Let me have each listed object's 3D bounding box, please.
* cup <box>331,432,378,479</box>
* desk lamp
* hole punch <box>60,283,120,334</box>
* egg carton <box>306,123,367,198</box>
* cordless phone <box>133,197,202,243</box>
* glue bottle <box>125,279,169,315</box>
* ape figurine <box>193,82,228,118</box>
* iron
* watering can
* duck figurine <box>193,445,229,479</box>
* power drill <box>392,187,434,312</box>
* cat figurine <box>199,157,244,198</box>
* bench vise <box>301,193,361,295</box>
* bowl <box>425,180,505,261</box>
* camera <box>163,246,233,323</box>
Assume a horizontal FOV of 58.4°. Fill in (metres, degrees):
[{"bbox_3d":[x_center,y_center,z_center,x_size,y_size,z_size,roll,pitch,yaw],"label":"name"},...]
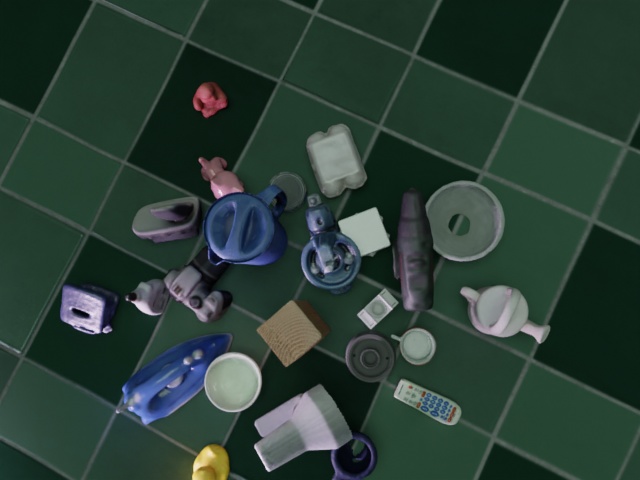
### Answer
[{"bbox_3d":[0.064,0.440,1.162,0.091,0.095,0.118,34,88,8],"label":"cup"},{"bbox_3d":[-0.038,0.371,1.120,0.203,0.213,0.118,-32,82,2],"label":"desk lamp"},{"bbox_3d":[-0.507,0.151,1.250,0.108,0.091,0.101,18,86,7],"label":"hole punch"},{"bbox_3d":[0.033,-0.171,1.242,0.107,0.069,0.150,-21,82,3],"label":"egg carton"},{"bbox_3d":[-0.337,-0.053,1.207,0.147,0.185,0.094,-13,83,4],"label":"cordless phone"},{"bbox_3d":[-0.365,0.119,1.198,0.037,0.173,0.078,18,86,8],"label":"glue bottle"},{"bbox_3d":[-0.247,-0.321,1.273,0.077,0.092,0.076,9,85,7],"label":"ape figurine"},{"bbox_3d":[-0.302,0.277,1.192,0.258,0.141,0.118,-38,82,1],"label":"iron"},{"bbox_3d":[0.359,0.140,1.115,0.172,0.194,0.101,8,85,7],"label":"watering can"},{"bbox_3d":[-0.234,0.484,1.191,0.077,0.086,0.105,14,86,7],"label":"duck figurine"},{"bbox_3d":[0.184,0.026,1.137,0.075,0.208,0.230,-5,84,5],"label":"power drill"},{"bbox_3d":[-0.215,-0.131,1.238,0.067,0.118,0.127,-42,82,0],"label":"cat figurine"},{"bbox_3d":[0.001,0.011,1.150,0.121,0.220,0.207,-34,82,1],"label":"bench vise"},{"bbox_3d":[0.295,-0.035,1.200,0.167,0.075,0.167,-1,84,6],"label":"bowl"},{"bbox_3d":[-0.245,0.085,1.227,0.143,0.101,0.137,40,89,8],"label":"camera"}]
